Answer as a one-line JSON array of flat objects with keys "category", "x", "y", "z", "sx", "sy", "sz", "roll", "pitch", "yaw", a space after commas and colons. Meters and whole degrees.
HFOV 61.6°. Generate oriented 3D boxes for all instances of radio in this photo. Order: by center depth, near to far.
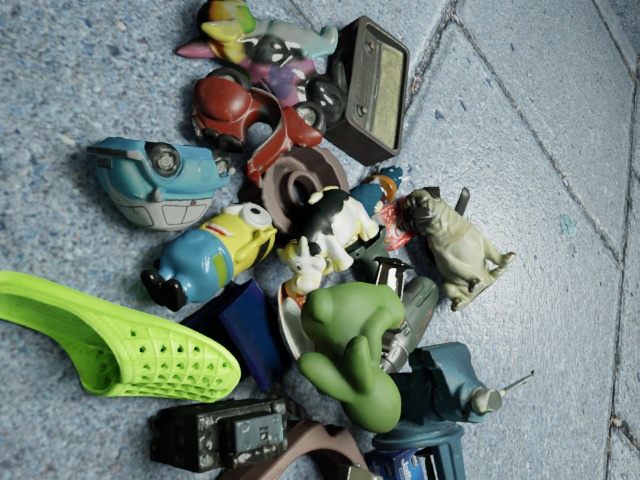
[{"category": "radio", "x": 0.078, "y": -0.254, "z": 0.911, "sx": 0.131, "sy": 0.073, "sz": 0.229, "roll": 25, "pitch": 62, "yaw": -36}]

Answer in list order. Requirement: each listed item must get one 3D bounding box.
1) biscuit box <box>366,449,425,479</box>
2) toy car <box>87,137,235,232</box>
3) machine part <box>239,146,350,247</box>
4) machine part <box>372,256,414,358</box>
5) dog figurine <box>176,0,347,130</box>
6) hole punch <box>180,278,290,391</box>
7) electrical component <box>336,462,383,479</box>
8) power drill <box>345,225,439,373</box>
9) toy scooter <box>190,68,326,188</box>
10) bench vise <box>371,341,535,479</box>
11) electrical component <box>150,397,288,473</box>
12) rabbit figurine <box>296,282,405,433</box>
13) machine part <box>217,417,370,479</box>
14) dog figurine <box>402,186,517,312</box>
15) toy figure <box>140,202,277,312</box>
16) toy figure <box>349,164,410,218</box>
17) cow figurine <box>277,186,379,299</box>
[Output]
[{"category": "biscuit box", "x": 0.123, "y": 0.402, "z": 0.778, "sx": 0.063, "sy": 0.059, "sz": 0.202, "roll": -7, "pitch": 83, "yaw": -44}, {"category": "toy car", "x": -0.179, "y": -0.061, "z": 0.612, "sx": 0.161, "sy": 0.109, "sz": 0.102, "roll": -2, "pitch": 103, "yaw": -55}, {"category": "machine part", "x": -0.031, "y": -0.065, "z": 0.770, "sx": 0.179, "sy": 0.056, "sz": 0.179, "roll": 14, "pitch": 68, "yaw": -41}, {"category": "machine part", "x": 0.085, "y": 0.089, "z": 0.755, "sx": 0.084, "sy": 0.039, "sz": 0.139, "roll": 24, "pitch": 77, "yaw": -22}, {"category": "dog figurine", "x": -0.080, "y": -0.240, "z": 0.744, "sx": 0.219, "sy": 0.108, "sz": 0.191, "roll": -6, "pitch": 85, "yaw": -39}, {"category": "hole punch", "x": -0.087, "y": 0.114, "z": 0.648, "sx": 0.116, "sy": 0.092, "sz": 0.142, "roll": -38, "pitch": 101, "yaw": -46}, {"category": "electrical component", "x": 0.038, "y": 0.297, "z": 0.637, "sx": 0.094, "sy": 0.021, "sz": 0.063, "roll": 29, "pitch": 60, "yaw": -33}, {"category": "power drill", "x": 0.092, "y": 0.094, "z": 0.824, "sx": 0.232, "sy": 0.086, "sz": 0.207, "roll": -40, "pitch": 101, "yaw": -39}, {"category": "toy scooter", "x": -0.093, "y": -0.137, "z": 0.684, "sx": 0.184, "sy": 0.075, "sz": 0.135, "roll": 21, "pitch": 69, "yaw": 6}, {"category": "bench vise", "x": 0.149, "y": 0.251, "z": 0.663, "sx": 0.129, "sy": 0.224, "sz": 0.240, "roll": 1, "pitch": 76, "yaw": -42}, {"category": "electrical component", "x": -0.102, "y": 0.204, "z": 0.574, "sx": 0.115, "sy": 0.134, "sz": 0.058, "roll": 3, "pitch": 77, "yaw": -45}, {"category": "rabbit figurine", "x": 0.048, "y": 0.138, "z": 0.629, "sx": 0.159, "sy": 0.121, "sz": 0.170, "roll": 35, "pitch": 32, "yaw": -62}, {"category": "machine part", "x": -0.025, "y": 0.336, "z": 0.642, "sx": 0.201, "sy": 0.087, "sz": 0.201, "roll": -32, "pitch": 100, "yaw": -42}, {"category": "dog figurine", "x": 0.214, "y": 0.011, "z": 0.916, "sx": 0.121, "sy": 0.172, "sz": 0.191, "roll": -30, "pitch": 66, "yaw": -25}, {"category": "toy figure", "x": -0.126, "y": 0.018, "z": 0.638, "sx": 0.082, "sy": 0.089, "sz": 0.180, "roll": 40, "pitch": 48, "yaw": 6}, {"category": "toy figure", "x": 0.086, "y": -0.077, "z": 0.879, "sx": 0.064, "sy": 0.058, "sz": 0.154, "roll": 49, "pitch": 51, "yaw": 6}, {"category": "cow figurine", "x": -0.001, "y": -0.002, "z": 0.693, "sx": 0.098, "sy": 0.068, "sz": 0.167, "roll": 56, "pitch": 46, "yaw": -13}]
